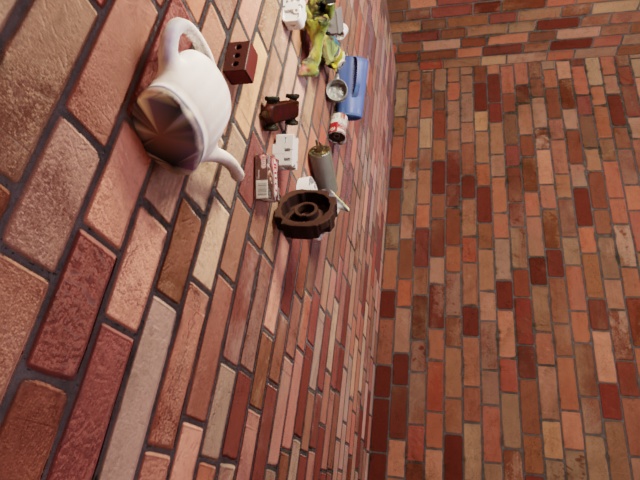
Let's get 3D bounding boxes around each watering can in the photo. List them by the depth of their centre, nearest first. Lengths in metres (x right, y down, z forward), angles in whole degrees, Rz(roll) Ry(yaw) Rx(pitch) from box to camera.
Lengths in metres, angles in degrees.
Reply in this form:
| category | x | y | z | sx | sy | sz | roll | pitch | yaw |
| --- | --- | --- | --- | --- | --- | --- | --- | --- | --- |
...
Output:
| category | x | y | z | sx | sy | sz | roll | pitch | yaw |
| --- | --- | --- | --- | --- | --- | --- | --- | --- | --- |
| watering can | -0.204 | -0.191 | 0.879 | 0.104 | 0.339 | 0.230 | 1 | 42 | 16 |

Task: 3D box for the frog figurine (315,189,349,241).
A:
| category | x | y | z | sx | sy | sz | roll | pitch | yaw |
| --- | --- | --- | --- | --- | --- | --- | --- | --- | --- |
| frog figurine | 0.005 | -0.085 | 1.683 | 0.121 | 0.159 | 0.140 | 43 | 5 | -45 |

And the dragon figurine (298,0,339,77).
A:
| category | x | y | z | sx | sy | sz | roll | pitch | yaw |
| --- | --- | --- | --- | --- | --- | --- | --- | --- | --- |
| dragon figurine | 0.014 | -0.687 | 1.665 | 0.122 | 0.419 | 0.237 | 13 | -30 | 18 |
